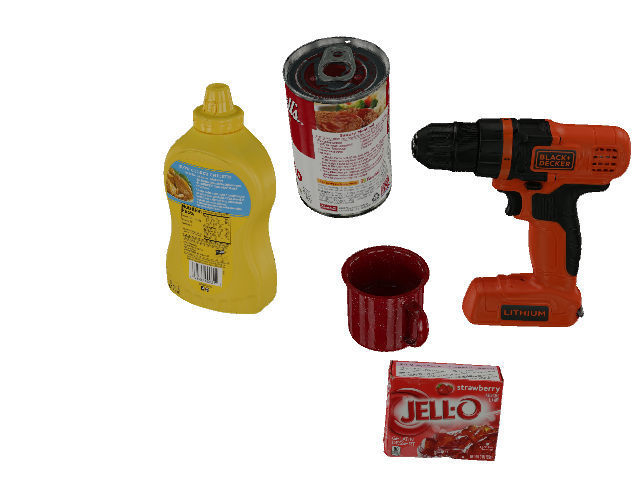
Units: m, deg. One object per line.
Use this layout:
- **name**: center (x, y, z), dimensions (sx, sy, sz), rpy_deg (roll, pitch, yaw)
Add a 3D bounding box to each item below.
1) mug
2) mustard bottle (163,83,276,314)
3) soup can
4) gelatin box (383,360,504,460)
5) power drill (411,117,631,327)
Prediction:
- **mug**: center (0.077, 0.070, 1.138), dimensions (0.093, 0.081, 0.117), rpy_deg (-24, 41, -27)
- **mustard bottle**: center (-0.084, -0.036, 0.885), dimensions (0.096, 0.192, 0.058), rpy_deg (14, 30, 24)
- **soup can**: center (0.014, -0.074, 0.706), dimensions (0.068, 0.068, 0.102), rpy_deg (-3, -45, 3)
- **gelatin box**: center (0.096, 0.135, 0.841), dimensions (0.089, 0.073, 0.030), rpy_deg (3, 22, 1)
- **power drill**: center (0.168, -0.017, 0.935), dimensions (0.184, 0.188, 0.057), rpy_deg (3, 27, 3)
